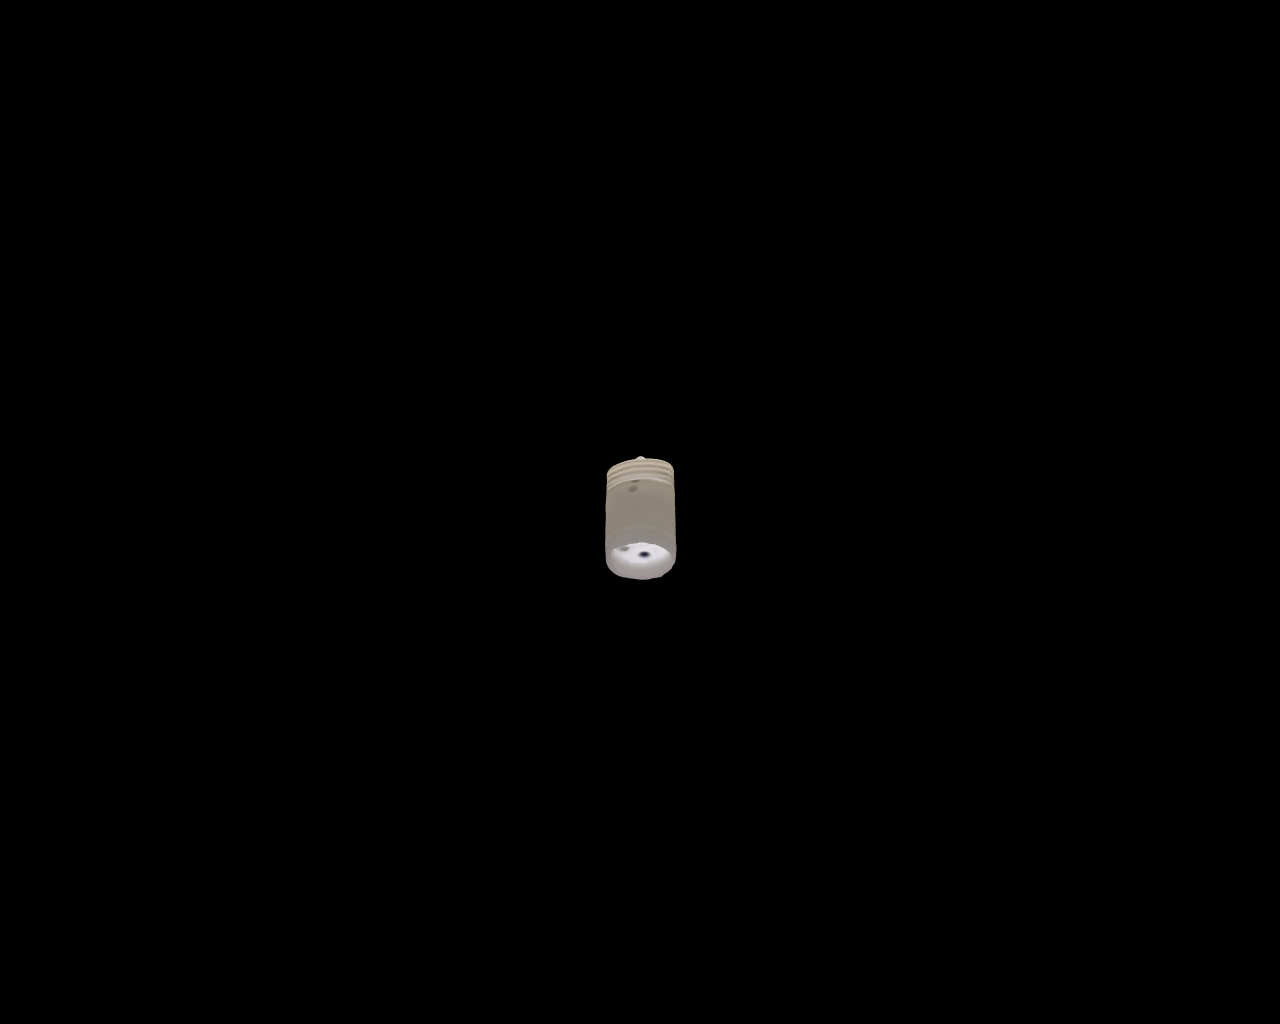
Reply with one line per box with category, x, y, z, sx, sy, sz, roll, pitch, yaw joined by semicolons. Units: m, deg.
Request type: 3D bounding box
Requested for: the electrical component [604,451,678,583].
electrical component;0.001;-0.003;0.650;0.043;0.081;0.043;0;-36;0
